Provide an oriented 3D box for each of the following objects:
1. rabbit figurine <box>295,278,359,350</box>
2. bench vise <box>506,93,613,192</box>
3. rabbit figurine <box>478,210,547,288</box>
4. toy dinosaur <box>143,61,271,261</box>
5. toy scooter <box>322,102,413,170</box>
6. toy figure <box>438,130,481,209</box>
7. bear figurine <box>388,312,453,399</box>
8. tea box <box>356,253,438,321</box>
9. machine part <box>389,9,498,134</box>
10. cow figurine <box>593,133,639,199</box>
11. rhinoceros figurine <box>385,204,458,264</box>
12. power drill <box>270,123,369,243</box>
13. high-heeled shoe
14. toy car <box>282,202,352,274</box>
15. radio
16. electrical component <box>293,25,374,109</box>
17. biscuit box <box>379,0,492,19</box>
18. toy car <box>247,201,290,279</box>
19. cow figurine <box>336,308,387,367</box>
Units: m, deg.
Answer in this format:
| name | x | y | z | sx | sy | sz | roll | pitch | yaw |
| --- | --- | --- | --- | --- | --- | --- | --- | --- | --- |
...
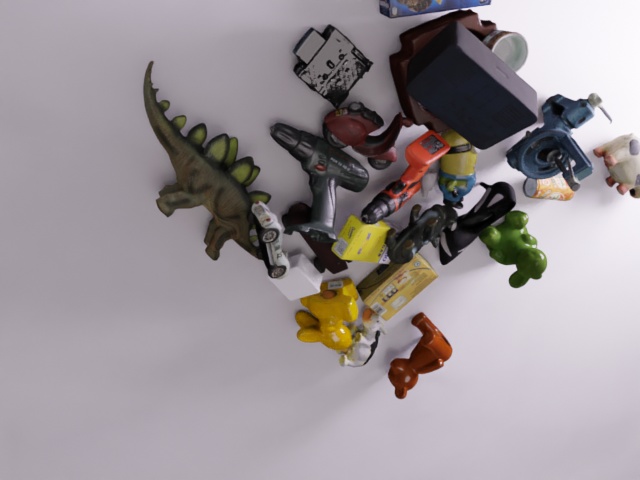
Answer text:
| name | x | y | z | sx | sy | sz | roll | pitch | yaw |
| --- | --- | --- | --- | --- | --- | --- | --- | --- | --- |
| rabbit figurine | 0.022 | 0.194 | 1.264 | 0.162 | 0.122 | 0.173 | -14 | 122 | 0 |
| bench vise | 0.502 | -0.191 | 1.105 | 0.224 | 0.241 | 0.128 | -30 | 125 | 22 |
| rabbit figurine | 0.460 | 0.039 | 1.248 | 0.121 | 0.170 | 0.158 | -22 | 120 | 0 |
| toy dinosaur | -0.222 | -0.116 | 1.053 | 0.198 | 0.105 | 0.470 | -38 | 129 | 0 |
| toy scooter | 0.104 | -0.218 | 1.066 | 0.184 | 0.075 | 0.135 | 26 | 139 | -28 |
| toy figure | 0.294 | -0.158 | 1.156 | 0.089 | 0.082 | 0.180 | -3 | 121 | -14 |
| bear figurine | 0.235 | 0.301 | 1.375 | 0.196 | 0.120 | 0.131 | -38 | 116 | 15 |
| tea box | 0.182 | 0.099 | 1.277 | 0.169 | 0.068 | 0.098 | -42 | 119 | 10 |
| machine part | 0.249 | -0.327 | 1.050 | 0.201 | 0.087 | 0.201 | -23 | 119 | 0 |
| cow figurine | 0.738 | -0.167 | 1.253 | 0.127 | 0.086 | 0.194 | -35 | 119 | 14 |
| rhinoceros figurine | 0.230 | -0.017 | 1.186 | 0.190 | 0.073 | 0.112 | -38 | 138 | -18 |
| power drill | -0.016 | -0.105 | 1.077 | 0.232 | 0.086 | 0.207 | 17 | 72 | -28 |
| high-heeled shoe | 0.354 | -0.023 | 1.205 | 0.086 | 0.145 | 0.248 | 12 | 113 | -18 |
| toy car | -0.002 | -0.004 | 1.188 | 0.089 | 0.053 | 0.202 | -25 | 123 | 20 |
| radio | 0.271 | -0.267 | 0.967 | 0.229 | 0.073 | 0.131 | 30 | 142 | -24 |
| electrical component | 0.016 | -0.332 | 1.011 | 0.134 | 0.058 | 0.115 | 32 | 105 | -26 |
| biscuit box | 0.213 | -0.453 | 0.986 | 0.203 | 0.063 | 0.059 | -11 | 121 | -7 |
| toy car | -0.101 | 0.004 | 1.093 | 0.056 | 0.074 | 0.201 | -25 | 141 | -15 |
| cow figurine | 0.117 | 0.246 | 1.343 | 0.098 | 0.068 | 0.167 | 19 | 116 | -27 |
